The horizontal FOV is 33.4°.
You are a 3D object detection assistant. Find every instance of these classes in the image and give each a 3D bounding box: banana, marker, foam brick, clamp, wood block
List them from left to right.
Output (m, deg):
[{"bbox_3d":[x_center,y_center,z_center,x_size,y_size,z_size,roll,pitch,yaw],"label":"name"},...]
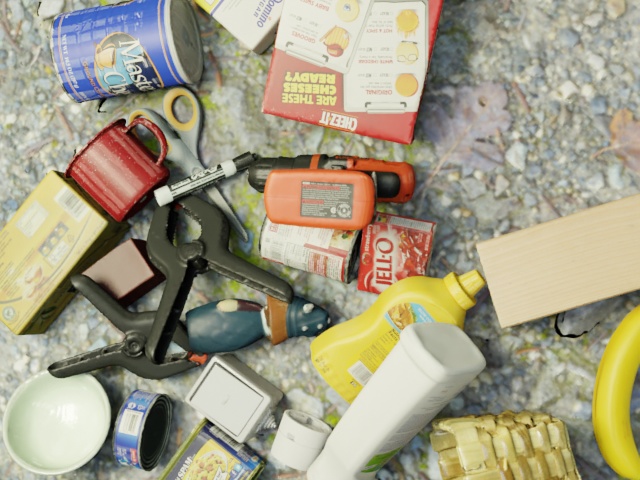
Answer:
[{"bbox_3d":[-0.220,0.040,1.200,0.078,0.051,0.053,-34,80,9],"label":"foam brick"},{"bbox_3d":[-0.213,0.118,1.172,0.171,0.039,0.120,23,107,-12],"label":"clamp"},{"bbox_3d":[-0.122,0.020,1.144,0.164,0.036,0.210,-19,55,3],"label":"clamp"},{"bbox_3d":[-0.124,-0.069,1.178,0.121,0.020,0.020,-24,82,-13],"label":"marker"},{"bbox_3d":[0.270,0.017,1.071,0.206,0.090,0.091,-18,84,11],"label":"wood block"},{"bbox_3d":[0.312,0.156,1.085,0.069,0.037,0.198,1,89,-5],"label":"banana"}]

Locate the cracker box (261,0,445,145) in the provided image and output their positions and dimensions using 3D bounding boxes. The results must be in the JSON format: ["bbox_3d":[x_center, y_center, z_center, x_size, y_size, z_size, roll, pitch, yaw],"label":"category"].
[{"bbox_3d":[0.042,-0.222,1.119,0.164,0.072,0.214,13,102,7],"label":"cracker box"}]

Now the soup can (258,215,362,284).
[{"bbox_3d":[-0.008,0.001,1.145,0.102,0.068,0.068,16,91,13],"label":"soup can"}]

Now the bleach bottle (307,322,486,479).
[{"bbox_3d":[0.056,0.190,1.079,0.251,0.102,0.068,-52,59,25],"label":"bleach bottle"}]

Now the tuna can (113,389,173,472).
[{"bbox_3d":[-0.193,0.208,1.168,0.034,0.086,0.086,9,90,14],"label":"tuna can"}]

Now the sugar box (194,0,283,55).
[{"bbox_3d":[-0.105,-0.297,1.193,0.176,0.048,0.093,43,96,8],"label":"sugar box"}]

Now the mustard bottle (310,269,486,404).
[{"bbox_3d":[0.090,0.092,1.105,0.192,0.058,0.096,-37,113,16],"label":"mustard bottle"}]

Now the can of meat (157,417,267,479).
[{"bbox_3d":[-0.120,0.257,1.165,0.084,0.057,0.102,36,96,9],"label":"can of meat"}]

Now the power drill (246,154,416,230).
[{"bbox_3d":[-0.001,-0.056,1.087,0.184,0.187,0.057,2,102,10],"label":"power drill"}]

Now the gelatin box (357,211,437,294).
[{"bbox_3d":[0.080,0.018,1.124,0.073,0.030,0.089,12,120,10],"label":"gelatin box"}]

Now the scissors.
[{"bbox_3d":[-0.130,-0.095,1.204,0.202,0.016,0.096,38,96,11],"label":"scissors"}]

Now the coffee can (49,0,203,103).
[{"bbox_3d":[-0.212,-0.213,1.183,0.140,0.102,0.103,-8,86,12],"label":"coffee can"}]

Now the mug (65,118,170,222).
[{"bbox_3d":[-0.213,-0.082,1.180,0.081,0.093,0.117,45,109,0],"label":"mug"}]
